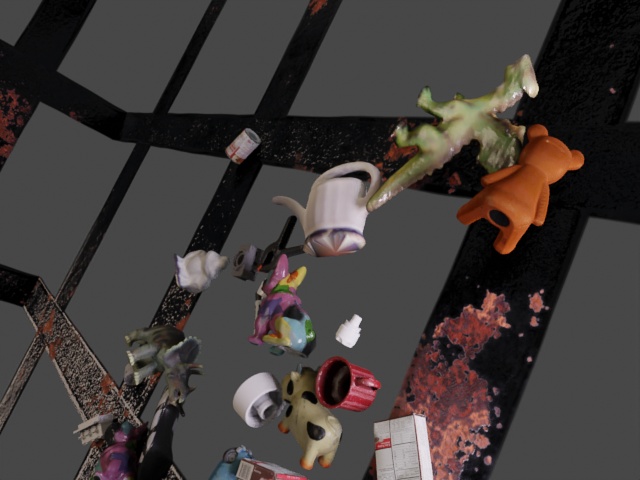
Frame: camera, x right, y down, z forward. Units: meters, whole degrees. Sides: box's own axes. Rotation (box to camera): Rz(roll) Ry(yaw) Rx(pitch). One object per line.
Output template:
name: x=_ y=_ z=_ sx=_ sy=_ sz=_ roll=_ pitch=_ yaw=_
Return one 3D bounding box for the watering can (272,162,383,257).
watering can: x=0.004 y=-0.061 z=1.211 sx=0.344 sy=0.103 sz=0.229 roll=-17 pitch=55 yaw=39

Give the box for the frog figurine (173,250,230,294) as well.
frog figurine: x=-0.337 y=0.084 z=1.513 sx=0.159 sy=0.120 sz=0.140 roll=-15 pitch=38 yaw=-2

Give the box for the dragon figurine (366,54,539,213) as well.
dragon figurine: x=0.277 y=-0.183 z=1.009 sx=0.246 sy=0.121 sz=0.409 roll=35 pitch=95 yaw=43
